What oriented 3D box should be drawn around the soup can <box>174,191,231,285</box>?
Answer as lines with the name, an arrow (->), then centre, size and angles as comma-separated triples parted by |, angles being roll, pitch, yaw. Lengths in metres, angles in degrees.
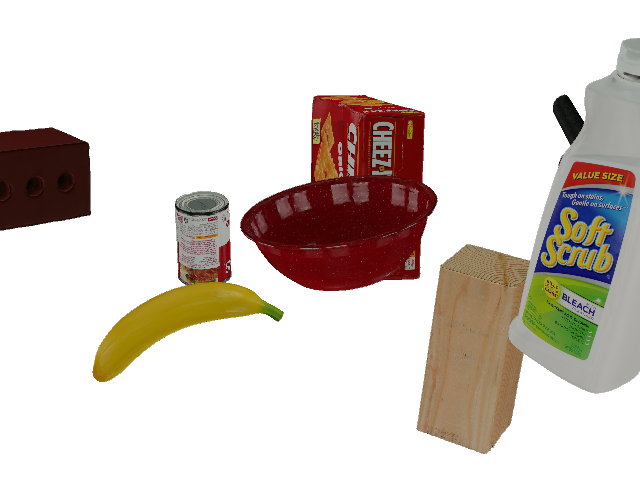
soup can -> -0.145, -0.002, 1.321 | 0.068, 0.102, 0.068 | 0, 26, 0

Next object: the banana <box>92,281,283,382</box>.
banana -> -0.137, 0.080, 0.990 | 0.198, 0.069, 0.037 | -19, 23, 14

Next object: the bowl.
bowl -> 0.018, -0.002, 0.877 | 0.162, 0.055, 0.162 | -8, 21, 3

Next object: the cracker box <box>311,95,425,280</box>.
cracker box -> 0.043, -0.063, 1.114 | 0.072, 0.164, 0.214 | -3, 13, -12

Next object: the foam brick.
foam brick -> -0.199, -0.042, 0.705 | 0.078, 0.053, 0.051 | -13, 25, -38

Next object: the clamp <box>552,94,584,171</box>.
clamp -> 0.288, -0.093, 1.138 | 0.120, 0.039, 0.171 | 18, 47, 19

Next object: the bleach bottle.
bleach bottle -> 0.197, -0.020, 0.748 | 0.067, 0.251, 0.103 | -19, 37, -32

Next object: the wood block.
wood block -> 0.178, 0.122, 1.211 | 0.090, 0.206, 0.090 | 16, 23, 24
